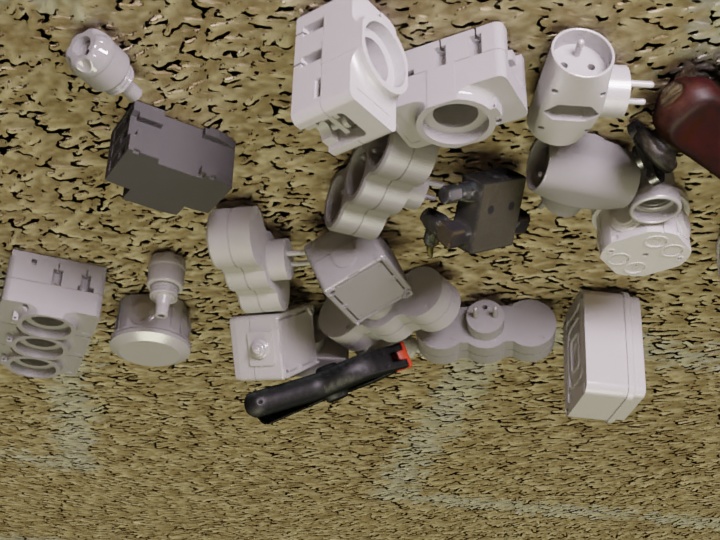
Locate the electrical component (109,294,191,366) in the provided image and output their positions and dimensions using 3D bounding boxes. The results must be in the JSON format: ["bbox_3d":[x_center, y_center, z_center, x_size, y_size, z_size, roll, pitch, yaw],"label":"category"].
[{"bbox_3d":[-0.210,0.062,1.086,0.080,0.051,0.080,1,150,1],"label":"electrical component"}]

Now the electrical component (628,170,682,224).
[{"bbox_3d":[0.230,-0.066,0.847,0.040,0.046,0.040,1,151,1],"label":"electrical component"}]

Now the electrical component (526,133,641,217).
[{"bbox_3d":[0.167,-0.068,0.848,0.077,0.044,0.079,10,150,-14],"label":"electrical component"}]

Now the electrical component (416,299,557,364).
[{"bbox_3d":[0.123,0.054,1.058,0.138,0.052,0.073,-2,150,6],"label":"electrical component"}]

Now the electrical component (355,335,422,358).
[{"bbox_3d":[0.030,0.075,1.112,0.078,0.040,0.040,14,148,-22],"label":"electrical component"}]

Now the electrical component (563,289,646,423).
[{"bbox_3d":[0.236,0.084,1.045,0.057,0.113,0.078,7,150,-3],"label":"electrical component"}]

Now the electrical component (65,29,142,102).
[{"bbox_3d":[-0.174,-0.138,0.748,0.035,0.035,0.061,-12,150,23],"label":"electrical component"}]

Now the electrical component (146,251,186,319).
[{"bbox_3d":[-0.180,0.015,0.992,0.035,0.061,0.035,1,151,1],"label":"electrical component"}]

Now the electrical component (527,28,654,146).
[{"bbox_3d":[0.163,-0.125,0.748,0.079,0.043,0.077,3,150,-4],"label":"electrical component"}]

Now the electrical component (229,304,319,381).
[{"bbox_3d":[-0.087,0.070,1.028,0.061,0.061,0.096,-4,-176,21],"label":"electrical component"}]

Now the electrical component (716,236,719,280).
[{"bbox_3d":[0.343,-0.006,0.942,0.047,0.055,0.055,-7,150,6],"label":"electrical component"}]

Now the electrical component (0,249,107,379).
[{"bbox_3d":[-0.310,0.049,1.057,0.089,0.061,0.150,12,149,-18],"label":"electrical component"}]

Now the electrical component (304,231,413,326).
[{"bbox_3d":[0.000,0.000,0.950,0.062,0.061,0.096,-30,149,7],"label":"electrical component"}]

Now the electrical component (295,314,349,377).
[{"bbox_3d":[-0.053,0.070,1.101,0.083,0.047,0.075,3,142,-4],"label":"electrical component"}]

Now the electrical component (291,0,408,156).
[{"bbox_3d":[-0.006,-0.130,0.699,0.056,0.089,0.050,-19,145,32],"label":"electrical component"}]

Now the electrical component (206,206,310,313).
[{"bbox_3d":[-0.080,-0.009,0.954,0.074,0.052,0.138,-4,151,10],"label":"electrical component"}]

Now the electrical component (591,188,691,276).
[{"bbox_3d":[0.236,-0.034,0.898,0.080,0.051,0.080,1,151,1],"label":"electrical component"}]

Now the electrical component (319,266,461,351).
[{"bbox_3d":[0.018,0.031,1.022,0.138,0.052,0.074,-16,146,29],"label":"electrical component"}]

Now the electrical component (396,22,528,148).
[{"bbox_3d":[0.066,-0.123,0.743,0.089,0.055,0.050,-14,147,25],"label":"electrical component"}]

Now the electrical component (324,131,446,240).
[{"bbox_3d":[0.031,-0.069,0.844,0.074,0.052,0.138,13,149,-20],"label":"electrical component"}]
